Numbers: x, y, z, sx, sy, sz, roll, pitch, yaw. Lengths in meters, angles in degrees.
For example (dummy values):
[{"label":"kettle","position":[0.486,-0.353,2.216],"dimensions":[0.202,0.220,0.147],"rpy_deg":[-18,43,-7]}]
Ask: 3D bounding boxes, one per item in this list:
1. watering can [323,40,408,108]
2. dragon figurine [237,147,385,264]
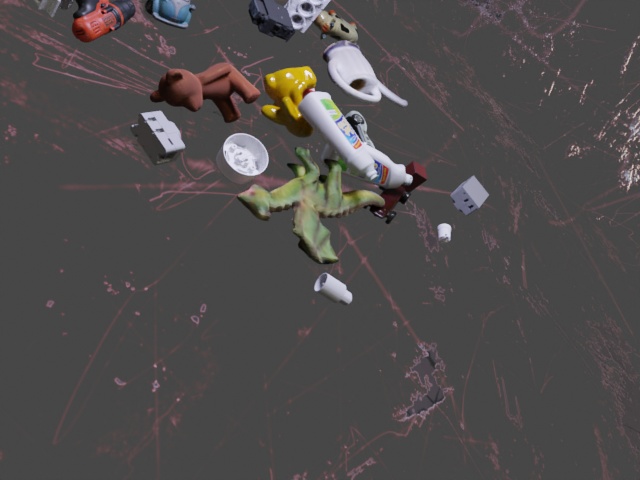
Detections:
[{"label":"watering can","position":[0.139,-0.527,1.673],"dimensions":[0.348,0.102,0.228],"rpy_deg":[-2,60,-46]},{"label":"dragon figurine","position":[0.004,-0.058,1.162],"dimensions":[0.407,0.121,0.247],"rpy_deg":[20,63,-32]}]
